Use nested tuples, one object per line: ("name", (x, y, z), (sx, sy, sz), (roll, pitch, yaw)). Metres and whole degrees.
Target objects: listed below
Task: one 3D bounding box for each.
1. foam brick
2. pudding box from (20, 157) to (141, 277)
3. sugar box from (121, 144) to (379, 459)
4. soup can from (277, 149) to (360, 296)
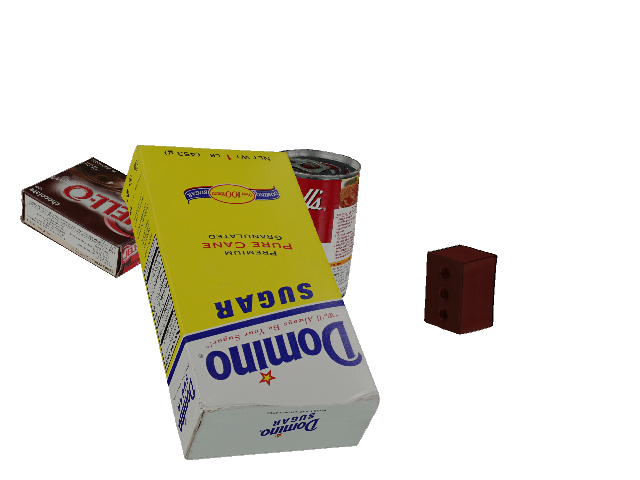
("foam brick", (0.142, 0.049, 1.084), (0.051, 0.078, 0.053), (-13, 20, -39))
("pudding box", (-0.186, -0.022, 0.919), (0.114, 0.039, 0.089), (26, 33, 21))
("sugar box", (-0.041, 0.025, 0.552), (0.093, 0.048, 0.176), (0, 45, -25))
("soup can", (-0.009, -0.010, 0.797), (0.068, 0.102, 0.068), (5, 20, -2))
